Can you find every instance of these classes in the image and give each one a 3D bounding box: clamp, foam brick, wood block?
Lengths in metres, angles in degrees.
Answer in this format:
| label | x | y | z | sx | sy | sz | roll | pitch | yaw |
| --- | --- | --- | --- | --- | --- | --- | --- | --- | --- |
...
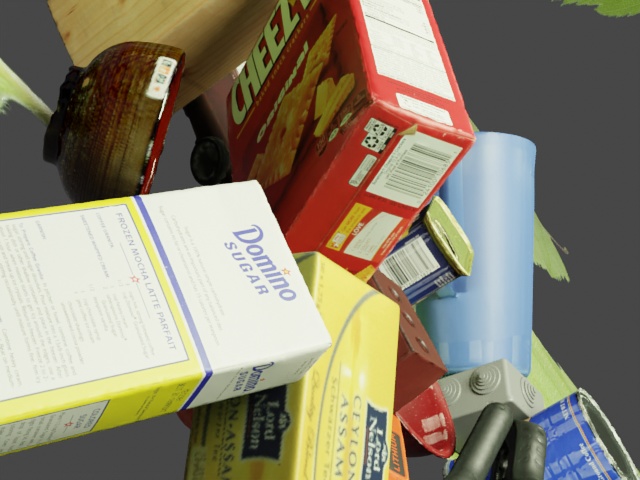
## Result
| label | x | y | z | sx | sy | sz | roll | pitch | yaw |
| --- | --- | --- | --- | --- | --- | --- | --- | --- | --- |
| clamp | 0.099 | 0.185 | 0.774 | 0.039 | 0.120 | 0.171 | 19 | 11 | 14 |
| clamp | 0.144 | 0.209 | 0.801 | 0.036 | 0.165 | 0.210 | 15 | 20 | 2 |
| foam brick | 0.039 | 0.066 | 0.707 | 0.053 | 0.051 | 0.078 | 36 | 21 | -52 |
| wood block | -0.079 | -0.183 | 0.763 | 0.090 | 0.206 | 0.090 | 24 | 36 | -62 |

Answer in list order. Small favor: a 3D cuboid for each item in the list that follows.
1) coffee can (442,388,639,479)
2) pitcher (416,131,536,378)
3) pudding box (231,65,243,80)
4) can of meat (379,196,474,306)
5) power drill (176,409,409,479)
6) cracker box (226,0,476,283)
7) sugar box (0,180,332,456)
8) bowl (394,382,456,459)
| label | x | y | z | sx | sy | sz | roll | pitch | yaw |
| --- | --- | --- | --- | --- | --- | --- | --- | --- | --- |
| coffee can | 0.193 | 0.208 | 0.932 | 0.102 | 0.140 | 0.103 | 50 | 17 | -22 |
| pitcher | 0.147 | 0.018 | 1.062 | 0.145 | 0.149 | 0.243 | 137 | -45 | -71 |
| pudding box | -0.088 | -0.173 | 1.028 | 0.090 | 0.039 | 0.113 | 21 | 40 | -63 |
| can of meat | 0.068 | 0.017 | 0.828 | 0.057 | 0.084 | 0.102 | 56 | 15 | -5 |
| power drill | -0.020 | 0.092 | 0.685 | 0.187 | 0.057 | 0.184 | 46 | 22 | -25 |
| cracker box | 0.004 | -0.076 | 0.659 | 0.072 | 0.164 | 0.213 | 18 | 38 | -23 |
| sugar box | -0.091 | 0.031 | 0.450 | 0.175 | 0.048 | 0.093 | -7 | 61 | -35 |
| bowl | 0.040 | 0.108 | 0.828 | 0.162 | 0.055 | 0.162 | 50 | 17 | -22 |
